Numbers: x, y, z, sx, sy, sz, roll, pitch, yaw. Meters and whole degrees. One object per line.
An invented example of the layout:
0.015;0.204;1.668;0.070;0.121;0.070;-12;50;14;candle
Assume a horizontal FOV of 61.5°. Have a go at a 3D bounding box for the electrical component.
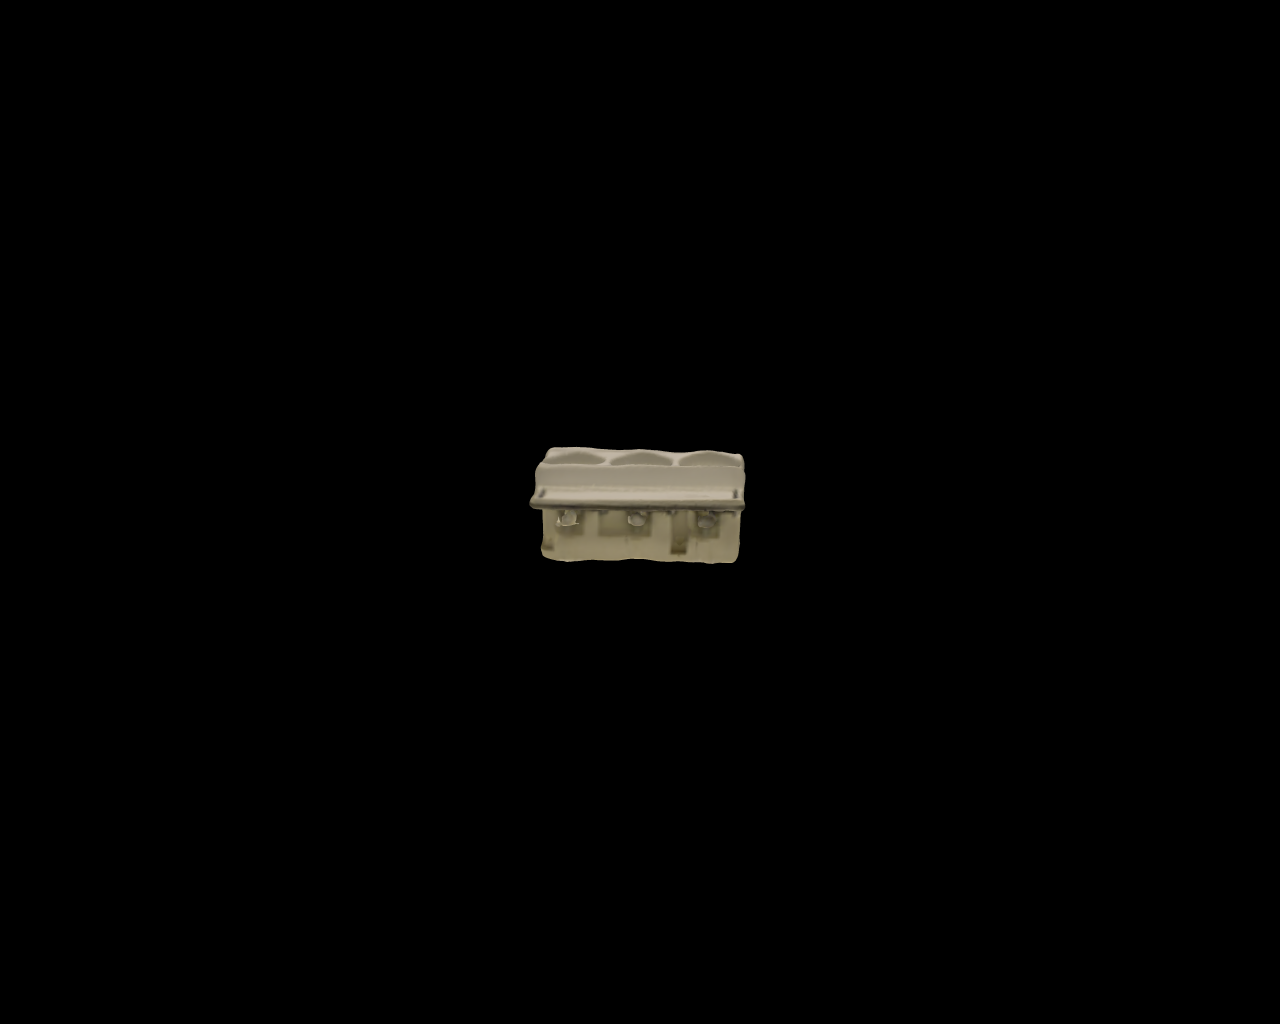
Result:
0.001;-0.003;0.650;0.121;0.063;0.079;1;16;5;electrical component
